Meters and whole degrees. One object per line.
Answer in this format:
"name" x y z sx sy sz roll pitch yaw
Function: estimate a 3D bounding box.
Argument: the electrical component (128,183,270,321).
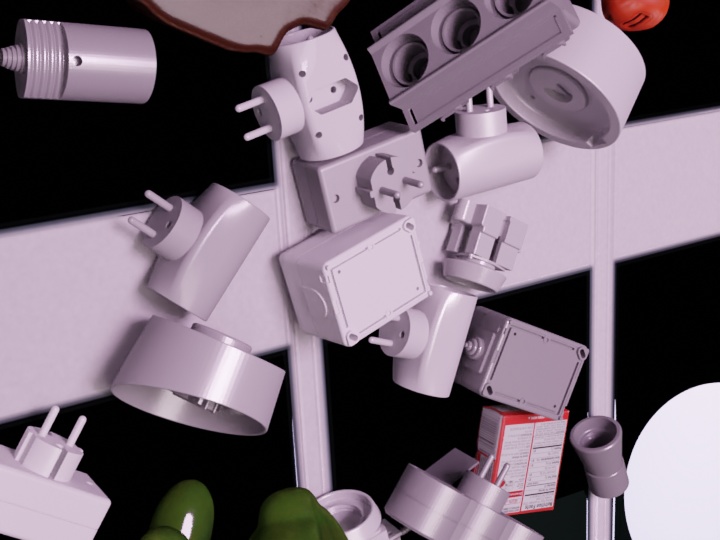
"electrical component" -0.107 -0.020 0.666 0.079 0.043 0.077 36 83 -34

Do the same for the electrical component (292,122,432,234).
"electrical component" 0.012 -0.059 0.712 0.083 0.076 0.047 -25 116 -26

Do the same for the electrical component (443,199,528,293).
"electrical component" 0.089 -0.015 0.794 0.066 0.048 0.055 22 82 -35

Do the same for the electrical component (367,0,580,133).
"electrical component" 0.076 -0.151 0.701 0.063 0.121 0.078 7 58 -57

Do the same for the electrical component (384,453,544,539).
"electrical component" 0.087 0.172 0.796 0.138 0.052 0.073 33 83 -34

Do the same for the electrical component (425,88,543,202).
"electrical component" 0.087 -0.096 0.771 0.077 0.044 0.079 -17 111 -29

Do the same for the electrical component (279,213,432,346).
"electrical component" 0.000 0.000 0.734 0.096 0.061 0.061 -31 117 -32

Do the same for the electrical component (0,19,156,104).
"electrical component" -0.161 -0.117 0.606 0.081 0.043 0.043 -3 104 -32

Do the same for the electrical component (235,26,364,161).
"electrical component" -0.043 -0.106 0.685 0.079 0.043 0.077 -26 115 -25

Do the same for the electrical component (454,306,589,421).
"electrical component" 0.114 0.068 0.825 0.096 0.061 0.061 20 91 -27

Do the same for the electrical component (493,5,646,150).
"electrical component" 0.150 -0.143 0.765 0.108 0.108 0.060 43 72 -33

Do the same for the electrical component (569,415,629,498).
"electrical component" 0.207 0.162 0.919 0.044 0.044 0.065 -34 123 -21

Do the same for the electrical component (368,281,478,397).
"electrical component" 0.041 0.047 0.779 0.079 0.043 0.077 13 95 -34

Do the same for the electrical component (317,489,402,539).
"electrical component" -0.009 0.197 0.777 0.078 0.058 0.057 -25 117 -25

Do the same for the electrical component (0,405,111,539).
"electrical component" -0.191 0.118 0.645 0.083 0.047 0.075 29 86 -35

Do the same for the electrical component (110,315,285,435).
"electrical component" -0.098 0.069 0.665 0.099 0.099 0.064 29 80 -35
